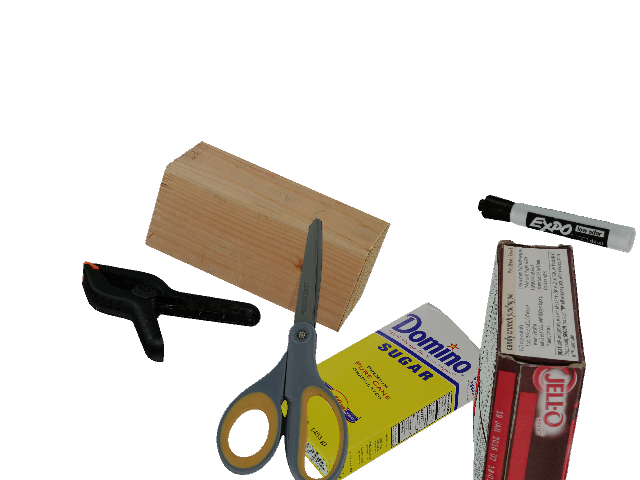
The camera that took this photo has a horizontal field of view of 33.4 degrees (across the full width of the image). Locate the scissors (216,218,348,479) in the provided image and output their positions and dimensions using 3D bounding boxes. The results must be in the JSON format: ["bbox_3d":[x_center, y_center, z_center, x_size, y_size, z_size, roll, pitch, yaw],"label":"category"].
[{"bbox_3d":[-0.030,0.077,0.733,0.096,0.202,0.016,-12,-32,1],"label":"scissors"}]

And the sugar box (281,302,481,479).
[{"bbox_3d":[0.054,0.129,0.929,0.176,0.048,0.093,-29,51,-20],"label":"sugar box"}]

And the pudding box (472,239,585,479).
[{"bbox_3d":[0.090,0.062,0.467,0.039,0.090,0.113,6,25,5],"label":"pudding box"}]

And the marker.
[{"bbox_3d":[0.177,-0.014,0.811,0.121,0.020,0.020,16,8,29],"label":"marker"}]

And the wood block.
[{"bbox_3d":[-0.051,-0.006,1.031,0.206,0.091,0.090,24,27,8],"label":"wood block"}]

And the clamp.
[{"bbox_3d":[-0.193,0.072,1.170,0.210,0.036,0.164,19,21,25],"label":"clamp"}]
